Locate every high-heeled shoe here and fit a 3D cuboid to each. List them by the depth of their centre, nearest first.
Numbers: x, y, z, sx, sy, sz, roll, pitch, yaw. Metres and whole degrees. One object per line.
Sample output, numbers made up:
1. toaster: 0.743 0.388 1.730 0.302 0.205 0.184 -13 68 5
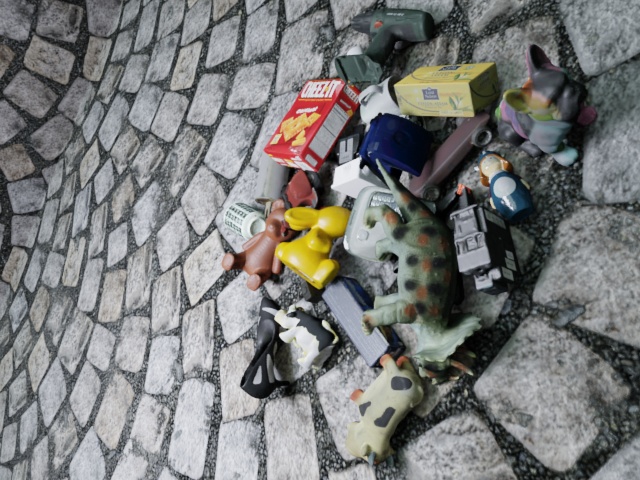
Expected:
1. high-heeled shoe: -0.139 0.231 1.190 0.086 0.145 0.249 -39 54 28

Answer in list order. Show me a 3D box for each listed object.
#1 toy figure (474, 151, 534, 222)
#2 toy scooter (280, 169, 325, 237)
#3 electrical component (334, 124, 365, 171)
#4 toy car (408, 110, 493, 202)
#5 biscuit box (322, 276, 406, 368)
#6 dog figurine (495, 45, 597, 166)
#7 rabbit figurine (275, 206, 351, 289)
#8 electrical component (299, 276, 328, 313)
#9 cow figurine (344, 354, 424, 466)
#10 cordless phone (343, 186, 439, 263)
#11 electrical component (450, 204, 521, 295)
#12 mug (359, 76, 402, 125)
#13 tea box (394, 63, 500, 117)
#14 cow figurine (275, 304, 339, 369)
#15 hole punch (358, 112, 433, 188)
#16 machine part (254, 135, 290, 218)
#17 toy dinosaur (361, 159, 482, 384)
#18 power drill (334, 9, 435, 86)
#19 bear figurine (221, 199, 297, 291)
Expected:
1. toy figure: 0.313 -0.102 0.924 0.064 0.057 0.154 -17 56 -3
2. toy scooter: -0.041 -0.075 1.222 0.135 0.075 0.184 -26 60 3
3. electrical component: 0.075 -0.207 1.197 0.075 0.047 0.119 -5 75 43
4. toy car: 0.246 -0.155 1.008 0.202 0.053 0.089 -49 28 20
5. biscuit box: 0.083 0.157 1.059 0.062 0.059 0.203 -54 47 20
6. dog figurine: 0.328 -0.213 0.829 0.192 0.219 0.108 35 98 44
7. rabbit figurine: -0.002 -0.003 1.129 0.162 0.122 0.173 38 84 13
8. electrical component: -0.014 0.115 1.164 0.021 0.063 0.094 -41 53 28
9. cow figurine: 0.114 0.314 0.963 0.195 0.085 0.127 -54 40 16
10. cordless phone: 0.142 -0.021 1.030 0.184 0.088 0.146 16 88 50
11. electrical component: 0.273 0.020 0.879 0.058 0.115 0.134 -25 58 39
12. mug: 0.128 -0.287 1.136 0.107 0.109 0.081 -28 66 50
13. tea box: 0.238 -0.283 1.016 0.170 0.068 0.098 13 43 45
14. cow figurine: -0.032 0.190 1.154 0.098 0.068 0.168 -52 50 12
15. hole punch: 0.146 -0.176 1.026 0.092 0.115 0.142 -15 46 52
16. machine part: -0.115 -0.173 1.351 0.079 0.079 0.243 -3 75 44
17. toy dinosaur: 0.174 0.048 0.908 0.192 0.131 0.404 -2 85 20
18. power drill: 0.118 -0.427 1.171 0.232 0.085 0.207 15 54 39
19. bear figurine: -0.122 0.007 1.269 0.120 0.132 0.195 39 111 14
